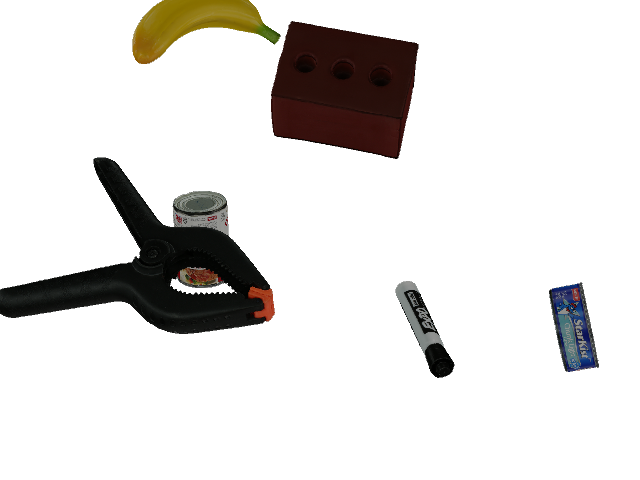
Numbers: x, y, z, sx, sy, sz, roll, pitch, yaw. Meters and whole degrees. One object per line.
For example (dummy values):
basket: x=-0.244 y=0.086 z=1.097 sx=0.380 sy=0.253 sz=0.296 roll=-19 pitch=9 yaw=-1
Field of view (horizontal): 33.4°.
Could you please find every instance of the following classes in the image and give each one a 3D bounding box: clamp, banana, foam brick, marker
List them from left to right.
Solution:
clamp: x=-0.130 y=0.012 z=0.840 sx=0.210 sy=0.164 sz=0.036 roll=12 pitch=-35 yaw=12
banana: x=-0.118 y=-0.210 z=1.024 sx=0.070 sy=0.037 sz=0.197 roll=44 pitch=38 yaw=19
foam brick: x=0.014 y=-0.087 z=0.623 sx=0.078 sy=0.053 sz=0.051 roll=11 pitch=-21 yaw=7
marker: x=0.082 y=0.070 z=0.850 sx=0.020 sy=0.020 sz=0.121 roll=0 pitch=28 yaw=-11

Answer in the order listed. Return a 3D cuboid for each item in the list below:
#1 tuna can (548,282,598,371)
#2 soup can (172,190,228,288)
tuna can: x=0.251 y=0.086 z=1.059 sx=0.034 sy=0.086 sz=0.086 roll=-12 pitch=-3 yaw=13
soup can: x=-0.146 y=-0.002 z=1.313 sx=0.068 sy=0.102 sz=0.068 roll=0 pitch=26 yaw=0
